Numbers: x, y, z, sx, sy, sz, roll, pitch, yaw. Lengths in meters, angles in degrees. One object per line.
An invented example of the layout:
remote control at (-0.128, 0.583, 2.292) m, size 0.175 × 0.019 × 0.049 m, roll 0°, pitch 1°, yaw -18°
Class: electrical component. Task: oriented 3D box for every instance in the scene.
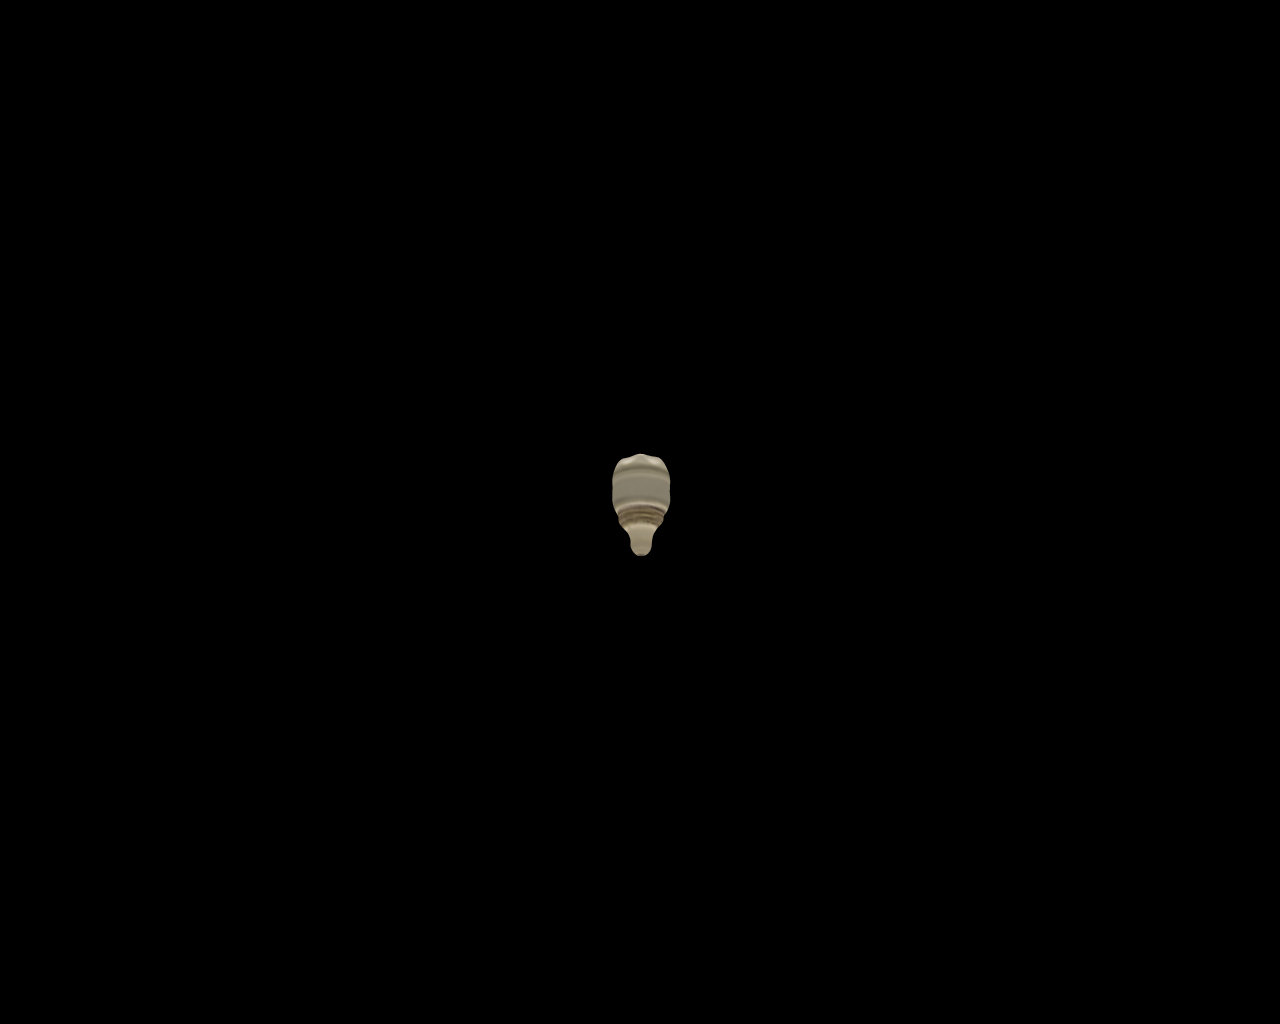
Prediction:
electrical component at (0.001, -0.003, 0.650) m, size 0.035 × 0.061 × 0.035 m, roll 0°, pitch -19°, yaw 0°
